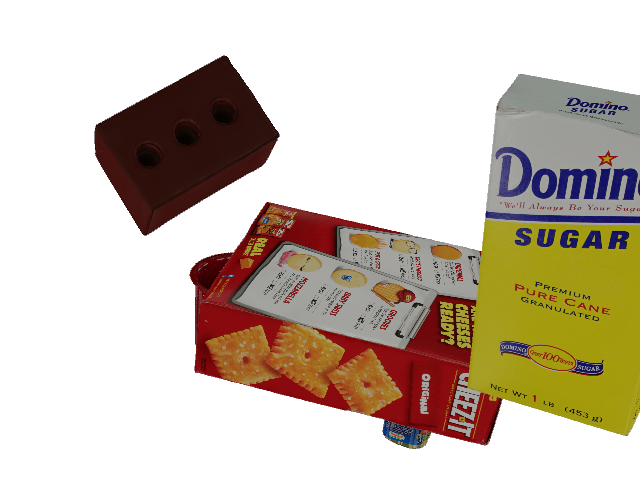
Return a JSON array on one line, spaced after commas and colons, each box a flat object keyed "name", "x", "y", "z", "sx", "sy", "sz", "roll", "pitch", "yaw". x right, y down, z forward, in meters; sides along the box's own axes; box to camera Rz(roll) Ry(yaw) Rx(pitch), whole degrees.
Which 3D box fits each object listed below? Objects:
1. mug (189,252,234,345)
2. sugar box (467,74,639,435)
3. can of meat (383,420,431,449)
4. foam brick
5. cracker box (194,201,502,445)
[{"name": "mug", "x": -0.072, "y": 0.072, "z": 1.029, "sx": 0.117, "sy": 0.081, "sz": 0.093, "roll": 26, "pitch": 33, "yaw": 37}, {"name": "sugar box", "x": 0.130, "y": 0.010, "z": 0.544, "sx": 0.093, "sy": 0.176, "sz": 0.048, "roll": 14, "pitch": 37, "yaw": 22}, {"name": "can of meat", "x": 0.109, "y": 0.174, "z": 1.206, "sx": 0.057, "sy": 0.084, "sz": 0.102, "roll": 15, "pitch": 25, "yaw": 16}, {"name": "foam brick", "x": -0.070, "y": -0.048, "z": 0.547, "sx": 0.078, "sy": 0.053, "sz": 0.051, "roll": -33, "pitch": -4, "yaw": -16}, {"name": "cracker box", "x": 0.034, "y": 0.056, "z": 0.793, "sx": 0.214, "sy": 0.072, "sz": 0.164, "roll": 14, "pitch": 30, "yaw": 8}]
